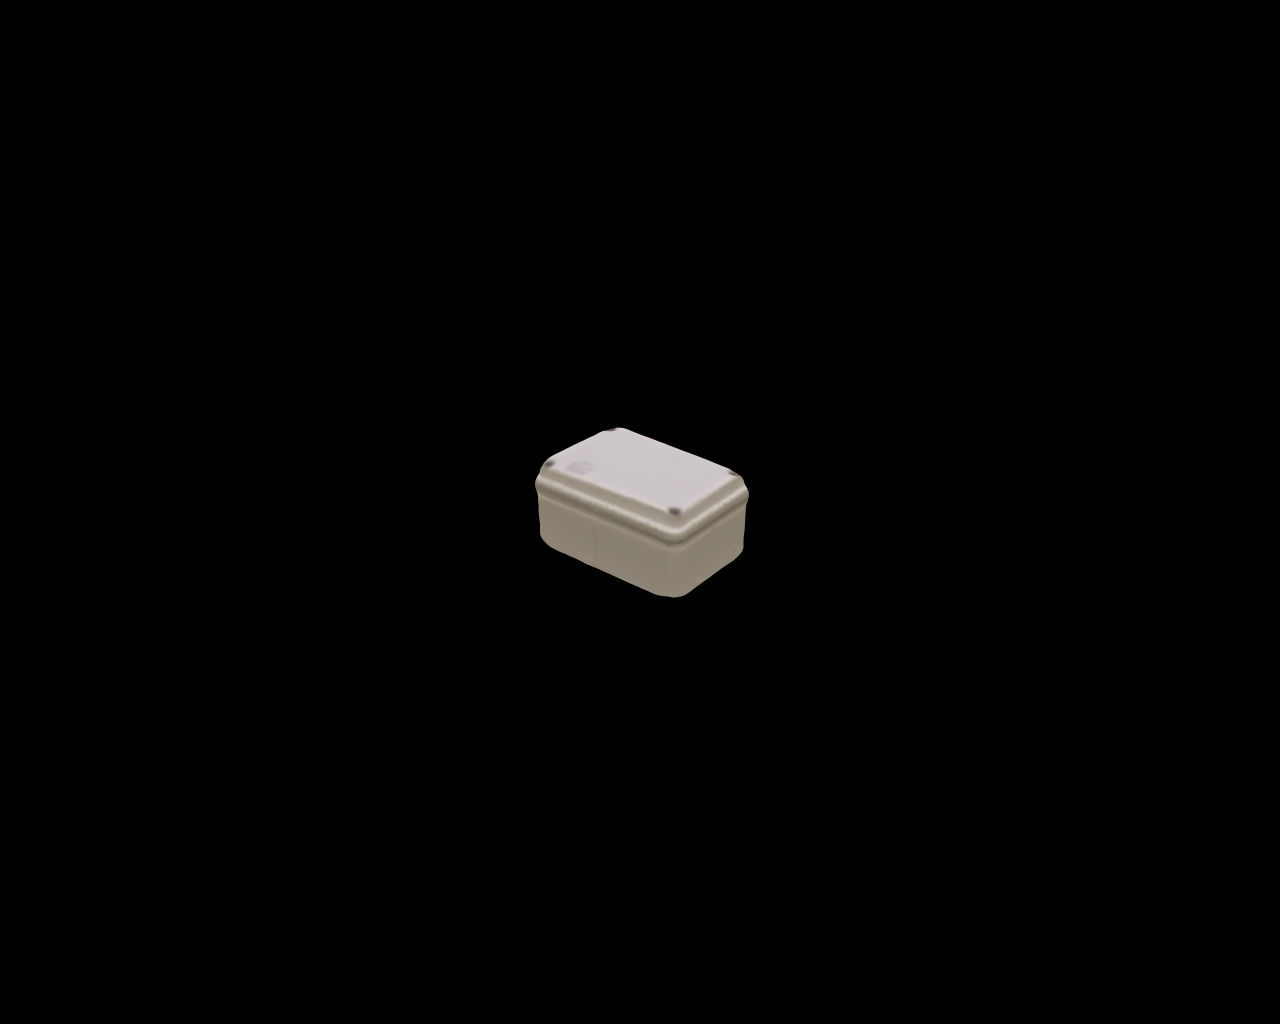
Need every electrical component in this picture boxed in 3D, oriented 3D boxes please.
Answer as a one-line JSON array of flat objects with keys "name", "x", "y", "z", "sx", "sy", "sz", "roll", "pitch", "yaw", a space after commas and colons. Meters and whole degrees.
[{"name": "electrical component", "x": 0.001, "y": -0.003, "z": 0.650, "sx": 0.113, "sy": 0.057, "sz": 0.078, "roll": 22, "pitch": 37, "yaw": 34}]
